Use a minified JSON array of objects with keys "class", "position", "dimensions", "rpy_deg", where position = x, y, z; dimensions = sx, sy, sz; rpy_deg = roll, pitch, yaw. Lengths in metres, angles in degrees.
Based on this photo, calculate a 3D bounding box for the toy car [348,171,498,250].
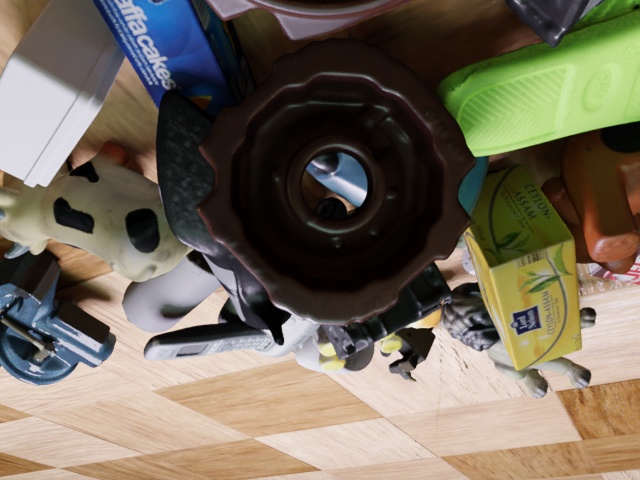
[{"class":"toy car","position":[0.119,-0.018,0.541],"dimensions":[0.202,0.056,0.073],"rpy_deg":[-8,142,13]}]

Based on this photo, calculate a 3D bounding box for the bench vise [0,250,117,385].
[{"class":"bench vise","position":[-0.397,0.115,0.688],"dimensions":[0.241,0.129,0.223],"rpy_deg":[-31,135,26]}]

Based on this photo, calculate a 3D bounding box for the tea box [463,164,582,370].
[{"class":"tea box","position":[0.178,0.030,0.480],"dimensions":[0.068,0.098,0.169],"rpy_deg":[-21,136,9]}]

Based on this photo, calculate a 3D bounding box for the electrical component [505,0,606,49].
[{"class":"electrical component","position":[0.162,-0.173,0.293],"dimensions":[0.119,0.048,0.075],"rpy_deg":[-41,169,3]}]

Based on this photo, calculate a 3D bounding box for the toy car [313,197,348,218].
[{"class":"toy car","position":[-0.001,-0.002,0.510],"dimensions":[0.089,0.053,0.202],"rpy_deg":[40,166,-23]}]

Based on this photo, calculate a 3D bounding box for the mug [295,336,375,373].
[{"class":"mug","position":[0.003,0.148,0.753],"dimensions":[0.109,0.081,0.107],"rpy_deg":[20,150,-28]}]

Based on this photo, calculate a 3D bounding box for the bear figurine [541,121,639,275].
[{"class":"bear figurine","position":[0.257,-0.015,0.469],"dimensions":[0.120,0.132,0.195],"rpy_deg":[-17,144,6]}]

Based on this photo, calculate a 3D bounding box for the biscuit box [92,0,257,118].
[{"class":"biscuit box","position":[-0.091,-0.125,0.400],"dimensions":[0.063,0.059,0.202],"rpy_deg":[-7,143,12]}]

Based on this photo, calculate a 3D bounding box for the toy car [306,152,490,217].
[{"class":"toy car","position":[0.048,-0.065,0.447],"dimensions":[0.162,0.109,0.103],"rpy_deg":[20,163,-7]}]

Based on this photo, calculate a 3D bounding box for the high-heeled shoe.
[{"class":"high-heeled shoe","position":[-0.075,-0.017,0.469],"dimensions":[0.086,0.145,0.248],"rpy_deg":[-20,114,-6]}]

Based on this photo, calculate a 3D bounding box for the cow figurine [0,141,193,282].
[{"class":"cow figurine","position":[-0.207,-0.023,0.481],"dimensions":[0.195,0.127,0.085],"rpy_deg":[24,146,20]}]

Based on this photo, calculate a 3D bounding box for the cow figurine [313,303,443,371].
[{"class":"cow figurine","position":[0.065,0.092,0.677],"dimensions":[0.167,0.098,0.068],"rpy_deg":[-17,139,-6]}]

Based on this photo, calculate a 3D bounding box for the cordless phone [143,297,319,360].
[{"class":"cordless phone","position":[-0.101,0.089,0.614],"dimensions":[0.184,0.089,0.146],"rpy_deg":[-5,152,-34]}]

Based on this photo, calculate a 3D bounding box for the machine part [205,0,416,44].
[{"class":"machine part","position":[0.002,-0.212,0.257],"dimensions":[0.202,0.087,0.200],"rpy_deg":[-13,142,21]}]

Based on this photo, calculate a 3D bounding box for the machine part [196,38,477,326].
[{"class":"machine part","position":[0.010,-0.037,0.358],"dimensions":[0.179,0.179,0.056],"rpy_deg":[4,-174,-4]}]

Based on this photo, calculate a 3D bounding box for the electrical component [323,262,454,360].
[{"class":"electrical component","position":[0.062,0.073,0.560],"dimensions":[0.115,0.058,0.134],"rpy_deg":[-22,166,-11]}]

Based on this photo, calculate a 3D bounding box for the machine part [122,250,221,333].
[{"class":"machine part","position":[-0.159,0.043,0.616],"dimensions":[0.079,0.079,0.243],"rpy_deg":[25,136,-29]}]

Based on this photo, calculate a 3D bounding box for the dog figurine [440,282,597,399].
[{"class":"dog figurine","position":[0.218,0.112,0.680],"dimensions":[0.190,0.121,0.172],"rpy_deg":[20,150,-10]}]

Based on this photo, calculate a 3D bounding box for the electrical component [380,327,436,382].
[{"class":"electrical component","position":[0.120,0.141,0.731],"dimensions":[0.078,0.102,0.045],"rpy_deg":[37,132,-5]}]
